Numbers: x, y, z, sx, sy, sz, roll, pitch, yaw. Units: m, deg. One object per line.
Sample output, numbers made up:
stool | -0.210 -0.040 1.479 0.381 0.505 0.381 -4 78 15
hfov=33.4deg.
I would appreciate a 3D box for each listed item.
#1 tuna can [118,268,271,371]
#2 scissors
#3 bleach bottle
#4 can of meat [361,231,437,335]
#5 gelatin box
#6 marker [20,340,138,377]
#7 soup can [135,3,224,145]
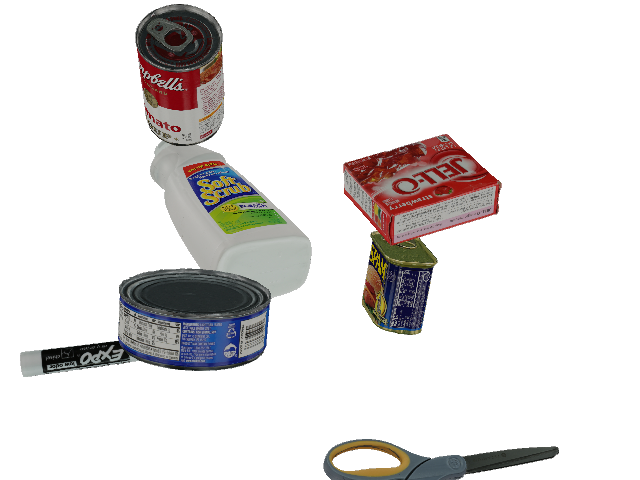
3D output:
tuna can | -0.072 0.044 0.606 0.086 0.034 0.086 5 14 -1
scissors | 0.103 0.201 0.869 0.201 0.016 0.096 5 44 -4
bleach bottle | -0.109 -0.033 1.047 0.102 0.068 0.251 -9 34 -30
can of meat | 0.083 0.045 1.160 0.057 0.084 0.102 4 18 -13
gelatin box | 0.071 -0.038 0.753 0.089 0.030 0.073 -17 40 -18
marker | -0.162 0.085 0.801 0.121 0.020 0.020 -7 1 -9
soup can | -0.113 -0.133 0.872 0.068 0.068 0.102 0 -31 -4
